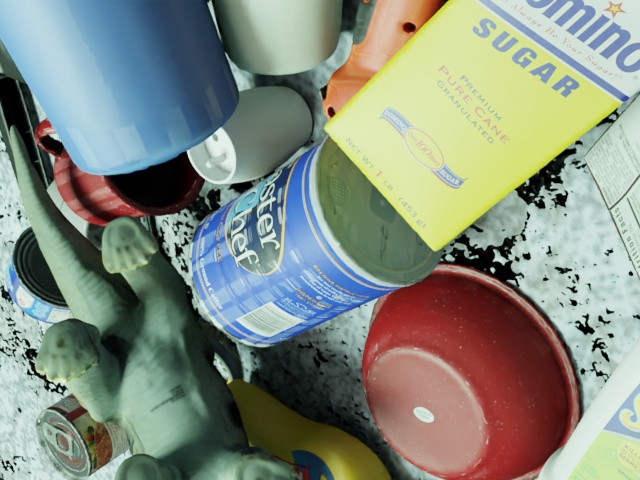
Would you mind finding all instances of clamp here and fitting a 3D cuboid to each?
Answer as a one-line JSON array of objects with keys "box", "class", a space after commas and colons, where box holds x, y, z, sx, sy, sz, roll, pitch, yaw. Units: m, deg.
[{"box": [-0.263, -0.134, 0.884, 0.210, 0.036, 0.165, 48, 135, 15], "class": "clamp"}]

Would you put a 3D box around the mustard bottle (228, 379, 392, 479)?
[{"box": [-0.004, 0.181, 0.803, 0.192, 0.058, 0.096, 20, 120, 32], "class": "mustard bottle"}]

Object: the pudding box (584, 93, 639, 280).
[{"box": [0.184, -0.040, 0.508, 0.114, 0.039, 0.090, -57, 37, 44], "class": "pudding box"}]

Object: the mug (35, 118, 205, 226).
[{"box": [-0.152, -0.059, 0.776, 0.082, 0.117, 0.093, -15, 62, 50], "class": "mug"}]

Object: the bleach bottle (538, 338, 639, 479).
[{"box": [0.206, 0.066, 0.557, 0.103, 0.067, 0.251, 36, 128, 25], "class": "bleach bottle"}]

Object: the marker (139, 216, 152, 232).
[{"box": [-0.140, 0.020, 0.869, 0.020, 0.020, 0.121, 10, 118, 38], "class": "marker"}]

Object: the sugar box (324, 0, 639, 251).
[{"box": [0.090, -0.080, 0.524, 0.093, 0.048, 0.177, 47, 131, 0], "class": "sugar box"}]

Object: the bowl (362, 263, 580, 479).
[{"box": [0.082, 0.099, 0.687, 0.162, 0.055, 0.162, 20, 124, 34], "class": "bowl"}]

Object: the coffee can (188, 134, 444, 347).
[{"box": [-0.004, 0.001, 0.679, 0.141, 0.102, 0.103, -29, 91, 46], "class": "coffee can"}]

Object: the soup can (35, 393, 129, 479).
[{"box": [-0.182, 0.152, 0.914, 0.069, 0.102, 0.068, 20, 123, 33], "class": "soup can"}]

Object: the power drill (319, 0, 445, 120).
[{"box": [0.080, -0.129, 0.572, 0.185, 0.057, 0.188, 30, 127, 24], "class": "power drill"}]

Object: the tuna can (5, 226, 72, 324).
[{"box": [-0.218, 0.028, 0.895, 0.086, 0.085, 0.034, 50, 137, 10], "class": "tuna can"}]

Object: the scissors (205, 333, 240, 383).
[{"box": [-0.118, 0.053, 0.851, 0.096, 0.016, 0.202, 3, 116, 23], "class": "scissors"}]

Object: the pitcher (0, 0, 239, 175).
[{"box": [-0.141, -0.166, 0.600, 0.145, 0.149, 0.243, -10, 118, 25], "class": "pitcher"}]
